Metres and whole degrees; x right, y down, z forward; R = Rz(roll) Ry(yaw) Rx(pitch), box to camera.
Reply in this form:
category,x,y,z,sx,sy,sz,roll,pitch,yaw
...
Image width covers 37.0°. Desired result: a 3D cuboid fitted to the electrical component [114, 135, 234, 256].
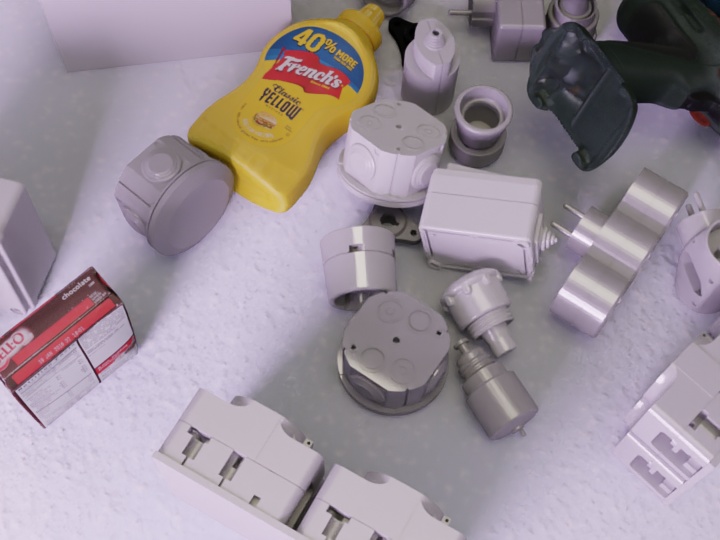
category,x,y,z,sx,sy,sz,roll,pitch,yaw
electrical component,-0.136,-0.055,0.790,0.051,0.080,0.080,37,70,20

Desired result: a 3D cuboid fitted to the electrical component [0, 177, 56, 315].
category,x,y,z,sx,sy,sz,roll,pitch,yaw
electrical component,-0.283,-0.025,0.756,0.109,0.108,0.056,14,63,5

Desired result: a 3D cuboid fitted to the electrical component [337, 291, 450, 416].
category,x,y,z,sx,sy,sz,roll,pitch,yaw
electrical component,0.024,0.058,0.757,0.080,0.051,0.080,1,65,-1

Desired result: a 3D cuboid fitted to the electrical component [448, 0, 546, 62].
category,x,y,z,sx,sy,sz,roll,pitch,yaw
electrical component,0.110,-0.220,0.889,0.076,0.047,0.083,1,65,-1

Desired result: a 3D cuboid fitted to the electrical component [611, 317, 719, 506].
category,x,y,z,sx,sy,sz,roll,pitch,yaw
electrical component,0.258,0.063,0.731,0.186,0.105,0.060,-41,73,-18

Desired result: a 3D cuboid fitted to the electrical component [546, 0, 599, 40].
category,x,y,z,sx,sy,sz,roll,pitch,yaw
electrical component,0.174,-0.209,0.878,0.048,0.062,0.048,0,65,-1

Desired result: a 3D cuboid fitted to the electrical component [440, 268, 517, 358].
category,x,y,z,sx,sy,sz,roll,pitch,yaw
electrical component,0.091,0.033,0.775,0.048,0.048,0.062,-25,75,-12

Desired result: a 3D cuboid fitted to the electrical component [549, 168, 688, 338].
category,x,y,z,sx,sy,sz,roll,pitch,yaw
electrical component,0.178,-0.023,0.797,0.074,0.052,0.138,33,69,13

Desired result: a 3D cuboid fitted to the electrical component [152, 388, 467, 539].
category,x,y,z,sx,sy,sz,roll,pitch,yaw
electrical component,-0.030,0.151,0.682,0.186,0.105,0.060,27,67,11

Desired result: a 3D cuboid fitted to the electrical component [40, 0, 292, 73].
category,x,y,z,sx,sy,sz,roll,pitch,yaw
electrical component,-0.151,-0.222,0.851,0.186,0.105,0.060,-7,65,-5

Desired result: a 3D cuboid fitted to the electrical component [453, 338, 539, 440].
category,x,y,z,sx,sy,sz,roll,pitch,yaw
electrical component,0.091,0.082,0.753,0.040,0.040,0.078,-28,69,-13

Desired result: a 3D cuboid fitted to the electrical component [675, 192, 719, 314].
category,x,y,z,sx,sy,sz,roll,pitch,yaw
electrical component,0.256,-0.018,0.784,0.043,0.077,0.079,-12,66,-6

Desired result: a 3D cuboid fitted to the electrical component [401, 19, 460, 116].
category,x,y,z,sx,sy,sz,roll,pitch,yaw
electrical component,0.056,-0.161,0.842,0.043,0.081,0.043,1,65,-1

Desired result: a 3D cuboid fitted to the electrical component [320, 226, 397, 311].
category,x,y,z,sx,sy,sz,roll,pitch,yaw
electrical component,0.000,0.000,0.782,0.055,0.055,0.047,-4,69,-3

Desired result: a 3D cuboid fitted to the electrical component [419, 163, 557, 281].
category,x,y,z,sx,sy,sz,roll,pitch,yaw
electrical component,0.098,-0.036,0.787,0.096,0.061,0.061,8,65,15

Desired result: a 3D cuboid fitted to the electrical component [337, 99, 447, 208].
category,x,y,z,sx,sy,sz,roll,pitch,yaw
electrical component,0.025,-0.088,0.813,0.080,0.051,0.080,7,41,-6

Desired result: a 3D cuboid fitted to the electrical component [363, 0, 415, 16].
category,x,y,z,sx,sy,sz,roll,pitch,yaw
electrical component,0.029,-0.247,0.901,0.066,0.048,0.055,21,59,8

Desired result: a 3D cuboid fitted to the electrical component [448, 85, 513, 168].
category,x,y,z,sx,sy,sz,roll,pitch,yaw
electrical component,0.093,-0.110,0.834,0.045,0.055,0.045,1,65,-1
